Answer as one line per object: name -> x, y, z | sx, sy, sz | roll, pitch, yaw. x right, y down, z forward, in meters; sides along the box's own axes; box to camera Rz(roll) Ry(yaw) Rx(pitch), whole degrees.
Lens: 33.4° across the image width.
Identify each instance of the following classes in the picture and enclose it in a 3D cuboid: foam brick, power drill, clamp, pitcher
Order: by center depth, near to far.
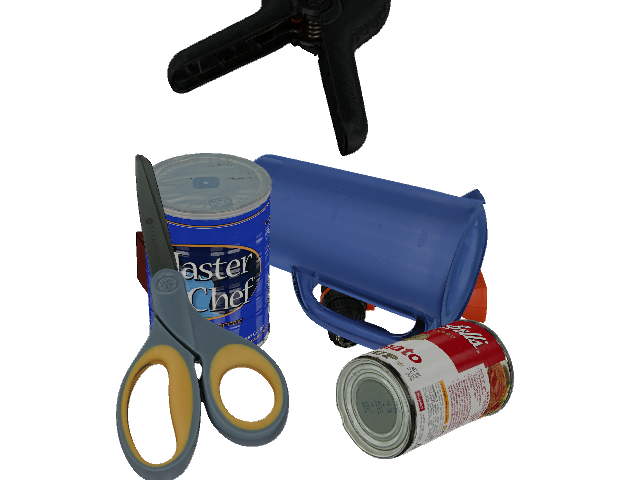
clamp -> 0.002, -0.124, 0.640 | 0.120, 0.171, 0.039 | 32, -28, 7
pitcher -> 0.032, 0.004, 1.050 | 0.243, 0.145, 0.149 | 17, 22, 20
foam brick -> -0.145, 0.018, 1.087 | 0.078, 0.051, 0.053 | -7, 21, -21
power drill -> 0.093, 0.062, 1.225 | 0.187, 0.057, 0.184 | -1, 28, -1

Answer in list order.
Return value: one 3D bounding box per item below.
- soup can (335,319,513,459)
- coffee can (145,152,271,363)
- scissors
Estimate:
soup can -> 0.068, 0.095, 0.692 | 0.102, 0.068, 0.069 | -14, 9, -42
coffee can -> -0.091, 0.014, 0.867 | 0.103, 0.140, 0.103 | 1, 30, -1
scissors -> -0.063, 0.033, 0.573 | 0.096, 0.201, 0.016 | 1, -35, 0
